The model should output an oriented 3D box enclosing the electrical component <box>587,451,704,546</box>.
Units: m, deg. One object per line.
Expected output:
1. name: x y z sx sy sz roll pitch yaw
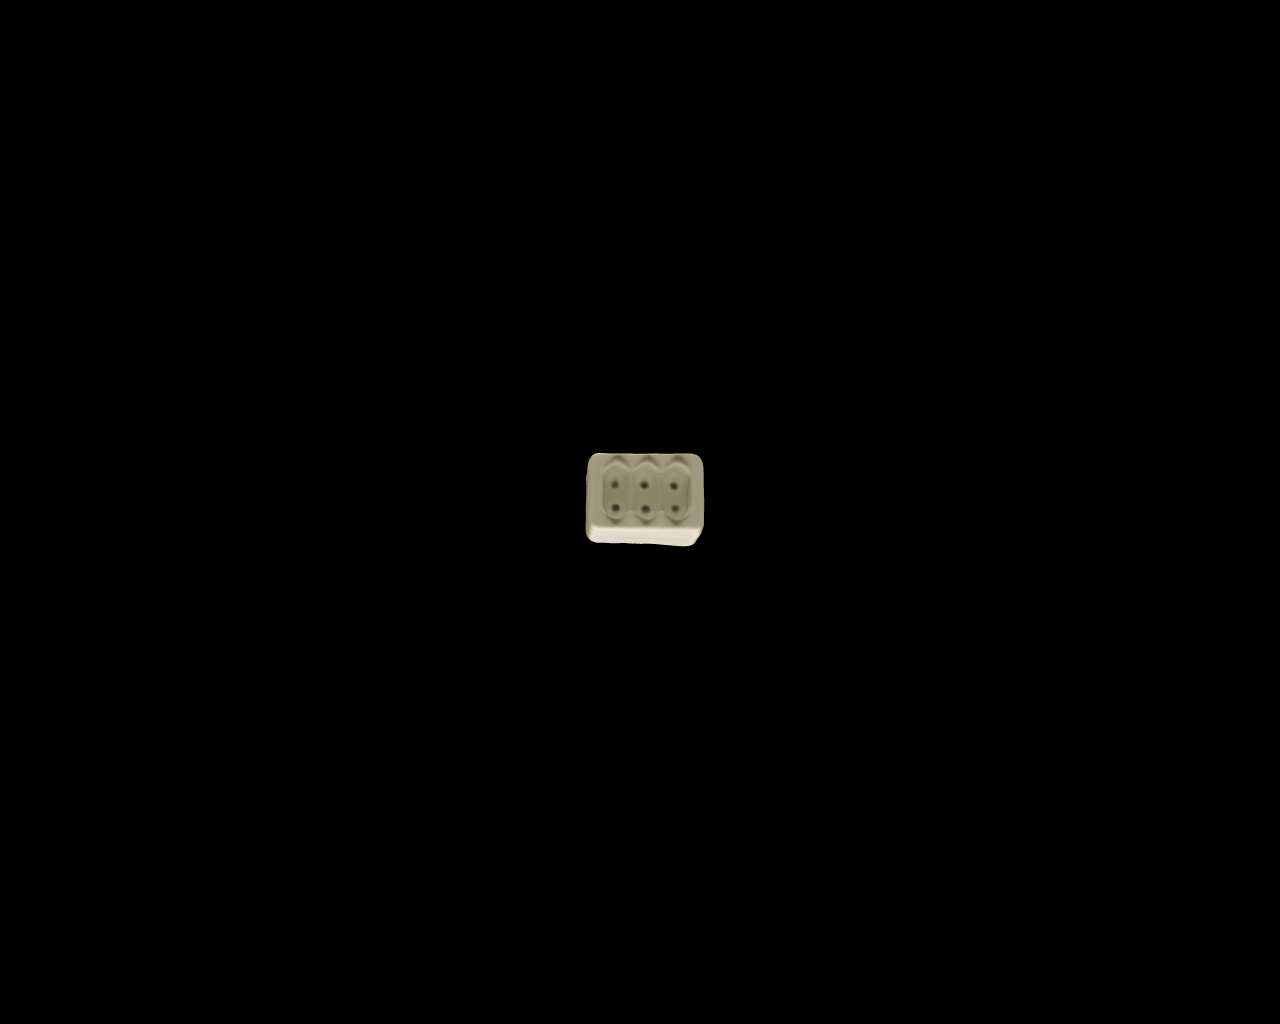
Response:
1. electrical component: 0.001 -0.003 0.650 0.066 0.047 0.076 1 -15 -5
